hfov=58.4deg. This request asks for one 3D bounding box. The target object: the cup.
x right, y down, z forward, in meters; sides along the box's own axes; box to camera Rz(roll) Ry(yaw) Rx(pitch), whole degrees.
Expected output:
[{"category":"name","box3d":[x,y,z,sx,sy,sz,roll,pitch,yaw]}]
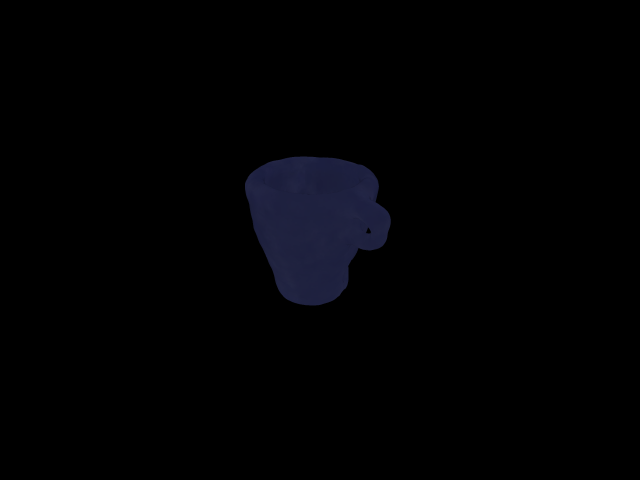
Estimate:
[{"category":"cup","box3d":[0.004,0.001,0.400,0.092,0.095,0.117,-21,33,-35]}]
